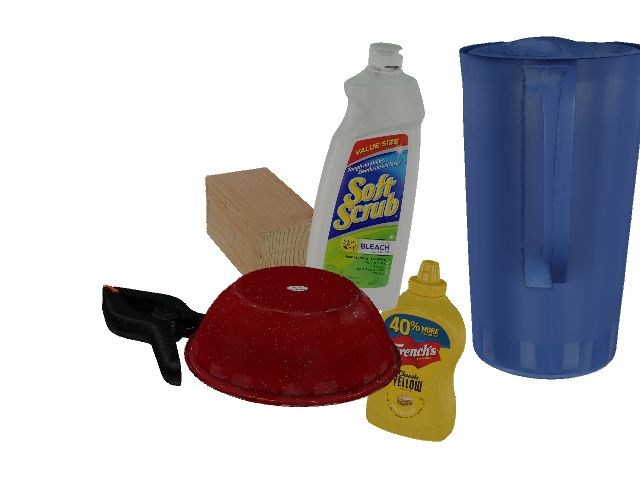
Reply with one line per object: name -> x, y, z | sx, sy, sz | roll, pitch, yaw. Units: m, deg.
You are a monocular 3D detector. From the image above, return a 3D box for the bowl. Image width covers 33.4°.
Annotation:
bowl -> -0.019, 0.060, 0.782 | 0.162, 0.055, 0.162 | 3, 20, -1

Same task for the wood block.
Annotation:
wood block -> -0.071, -0.014, 1.354 | 0.090, 0.090, 0.206 | -9, 26, -22

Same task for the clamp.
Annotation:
clamp -> -0.164, 0.093, 1.118 | 0.210, 0.036, 0.164 | 17, 20, 29

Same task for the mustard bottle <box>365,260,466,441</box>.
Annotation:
mustard bottle -> 0.107, 0.115, 1.154 | 0.096, 0.192, 0.058 | 12, 14, 24

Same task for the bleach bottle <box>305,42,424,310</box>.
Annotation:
bleach bottle -> 0.040, -0.060, 1.004 | 0.102, 0.251, 0.068 | 4, 22, -3

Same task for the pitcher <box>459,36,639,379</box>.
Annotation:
pitcher -> 0.165, -0.024, 0.778 | 0.149, 0.243, 0.145 | -10, 18, -29
